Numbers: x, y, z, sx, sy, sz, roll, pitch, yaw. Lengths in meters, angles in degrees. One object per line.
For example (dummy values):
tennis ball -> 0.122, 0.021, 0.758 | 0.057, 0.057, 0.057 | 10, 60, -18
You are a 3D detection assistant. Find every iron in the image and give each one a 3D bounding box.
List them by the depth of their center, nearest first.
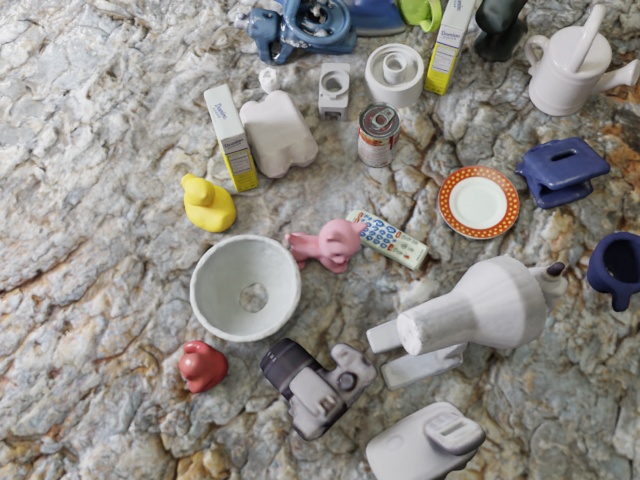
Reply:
iron -> 0.038, -0.461, 1.030 | 0.258, 0.141, 0.119 | 20, 72, 10

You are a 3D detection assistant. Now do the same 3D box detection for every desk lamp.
desk lamp -> 0.176, 0.119, 0.774 | 0.203, 0.213, 0.118 | -21, 70, -4

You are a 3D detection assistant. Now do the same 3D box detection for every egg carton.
egg carton -> -0.073, -0.180, 0.972 | 0.107, 0.069, 0.150 | -25, 71, -6

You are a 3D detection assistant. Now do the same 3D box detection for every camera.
camera -> -0.009, 0.193, 0.817 | 0.136, 0.101, 0.143 | 42, 77, 16

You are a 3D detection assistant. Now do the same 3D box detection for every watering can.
watering can -> 0.420, -0.292, 0.920 | 0.172, 0.194, 0.101 | 6, 70, 6

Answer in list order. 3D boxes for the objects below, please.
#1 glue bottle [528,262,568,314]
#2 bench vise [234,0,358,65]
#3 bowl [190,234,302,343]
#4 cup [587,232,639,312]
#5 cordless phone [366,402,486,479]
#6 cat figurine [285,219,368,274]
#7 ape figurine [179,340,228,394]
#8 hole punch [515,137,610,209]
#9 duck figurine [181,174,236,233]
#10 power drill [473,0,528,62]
glue bottle -> 0.312, 0.062, 0.808 | 0.078, 0.173, 0.037 | 24, 73, 12
bench vise -> -0.041, -0.380, 0.963 | 0.207, 0.220, 0.121 | -18, 70, -3
bowl -> -0.108, 0.080, 0.876 | 0.167, 0.075, 0.167 | -1, 70, 3
cup -> 0.435, 0.057, 0.845 | 0.091, 0.095, 0.118 | 12, 71, 8
cordless phone -> 0.137, 0.269, 0.736 | 0.147, 0.185, 0.094 | -30, 71, -7
cat figurine -> 0.008, 0.003, 0.875 | 0.127, 0.118, 0.067 | 3, 70, 4
ape figurine -> -0.177, 0.183, 0.834 | 0.076, 0.092, 0.078 | 7, 71, 6
hole punch -> 0.384, -0.117, 0.913 | 0.108, 0.091, 0.101 | -19, 70, -4
duck figurine -> -0.185, -0.065, 0.927 | 0.077, 0.086, 0.104 | -42, 73, -11
power drill -> 0.329, -0.411, 0.961 | 0.075, 0.208, 0.230 | 31, 75, 14
